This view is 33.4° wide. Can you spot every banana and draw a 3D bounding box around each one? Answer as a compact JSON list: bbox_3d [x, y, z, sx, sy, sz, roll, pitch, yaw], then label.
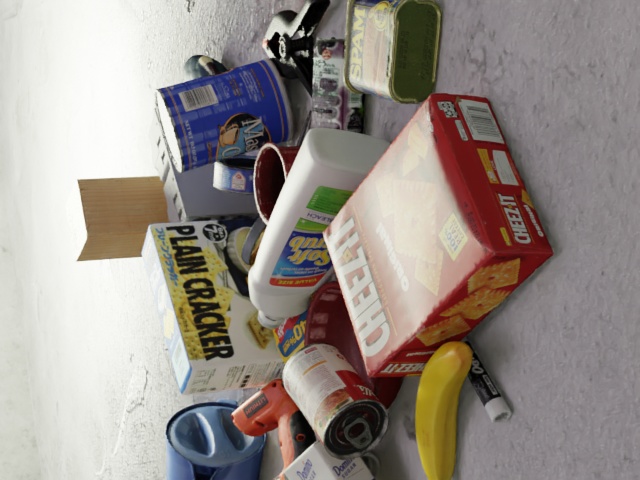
[{"bbox_3d":[0.113,0.153,0.957,0.070,0.037,0.198,-130,31,-48],"label":"banana"}]

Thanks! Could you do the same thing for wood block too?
[{"bbox_3d":[-0.241,-0.033,1.497,0.090,0.205,0.091,132,129,-57],"label":"wood block"}]

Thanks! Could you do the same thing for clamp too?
[{"bbox_3d":[-0.024,-0.229,1.209,0.172,0.039,0.120,40,130,56],"label":"clamp"}]

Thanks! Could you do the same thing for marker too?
[{"bbox_3d":[0.135,0.109,0.947,0.020,0.020,0.121,110,146,-40],"label":"marker"}]

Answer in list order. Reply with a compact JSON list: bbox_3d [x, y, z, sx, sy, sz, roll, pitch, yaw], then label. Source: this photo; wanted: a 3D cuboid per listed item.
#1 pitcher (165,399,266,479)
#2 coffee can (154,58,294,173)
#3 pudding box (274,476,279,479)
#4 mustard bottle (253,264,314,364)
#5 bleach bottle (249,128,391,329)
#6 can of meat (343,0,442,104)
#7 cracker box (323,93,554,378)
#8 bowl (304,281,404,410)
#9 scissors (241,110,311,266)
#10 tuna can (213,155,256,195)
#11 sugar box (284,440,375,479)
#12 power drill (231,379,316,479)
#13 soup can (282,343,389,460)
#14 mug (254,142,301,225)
[{"bbox_3d":[-0.147,0.348,1.467,0.145,0.148,0.243,35,129,41],"label":"pitcher"},{"bbox_3d":[-0.114,-0.148,1.265,0.103,0.140,0.103,162,90,-77],"label":"coffee can"},{"bbox_3d":[-0.039,0.341,1.319,0.114,0.039,0.090,130,132,-55],"label":"pudding box"},{"bbox_3d":[-0.019,0.090,1.219,0.096,0.058,0.192,-49,50,37],"label":"mustard bottle"},{"bbox_3d":[-0.007,0.001,1.113,0.068,0.102,0.251,-101,27,-45],"label":"bleach bottle"},{"bbox_3d":[0.068,-0.182,1.004,0.084,0.057,0.102,30,121,57],"label":"can of meat"},{"bbox_3d":[0.092,0.001,0.935,0.214,0.072,0.164,-52,46,46],"label":"cracker box"},{"bbox_3d":[0.042,0.121,1.101,0.162,0.055,0.162,-4,90,64],"label":"bowl"},{"bbox_3d":[-0.052,-0.050,1.256,0.016,0.096,0.202,27,127,18],"label":"scissors"},{"bbox_3d":[-0.087,-0.080,1.310,0.086,0.086,0.034,32,120,60],"label":"tuna can"},{"bbox_3d":[0.040,0.286,1.082,0.176,0.048,0.093,58,146,14],"label":"sugar box"},{"bbox_3d":[-0.045,0.272,1.248,0.185,0.057,0.188,-41,54,29],"label":"power drill"},{"bbox_3d":[0.013,0.153,1.023,0.102,0.068,0.068,48,135,52],"label":"soup can"},{"bbox_3d":[-0.024,-0.063,1.182,0.117,0.081,0.093,-168,75,-64],"label":"mug"}]
